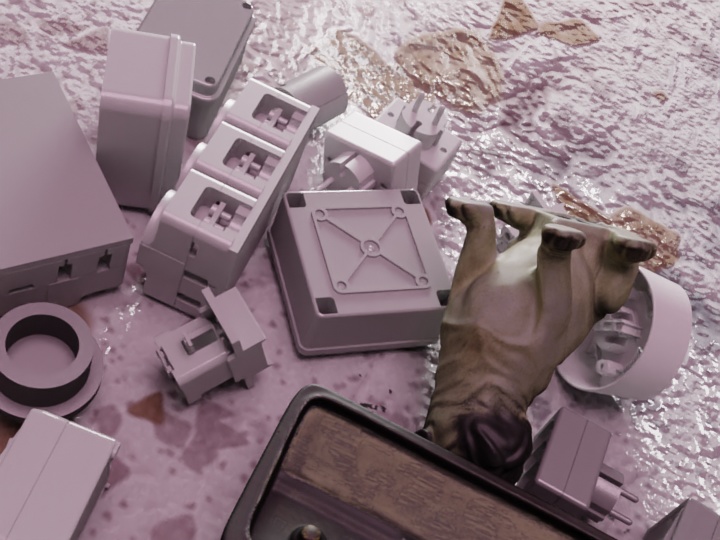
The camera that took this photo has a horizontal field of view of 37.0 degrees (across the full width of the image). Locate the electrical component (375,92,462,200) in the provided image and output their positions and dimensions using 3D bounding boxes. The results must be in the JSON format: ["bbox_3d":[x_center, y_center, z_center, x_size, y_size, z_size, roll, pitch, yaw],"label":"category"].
[{"bbox_3d":[0.045,-0.108,0.848,0.066,0.076,0.047,35,51,7],"label":"electrical component"}]

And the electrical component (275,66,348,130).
[{"bbox_3d":[-0.052,-0.127,0.848,0.043,0.043,0.081,45,53,15],"label":"electrical component"}]

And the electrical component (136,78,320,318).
[{"bbox_3d":[-0.093,-0.051,0.746,0.062,0.089,0.150,25,50,-1],"label":"electrical component"}]

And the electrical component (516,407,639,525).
[{"bbox_3d":[0.151,0.143,0.720,0.077,0.047,0.065,29,50,2],"label":"electrical component"}]

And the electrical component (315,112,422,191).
[{"bbox_3d":[-0.002,-0.073,0.813,0.066,0.047,0.077,28,47,25],"label":"electrical component"}]

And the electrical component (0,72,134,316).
[{"bbox_3d":[-0.223,-0.051,0.715,0.089,0.061,0.150,-16,62,-29],"label":"electrical component"}]

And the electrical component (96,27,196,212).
[{"bbox_3d":[-0.150,-0.102,0.748,0.057,0.113,0.078,7,53,-12],"label":"electrical component"}]

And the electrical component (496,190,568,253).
[{"bbox_3d":[0.140,-0.016,0.838,0.064,0.042,0.081,-16,62,-28],"label":"electrical component"}]

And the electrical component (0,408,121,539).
[{"bbox_3d":[-0.178,0.124,0.602,0.061,0.061,0.096,22,50,-4],"label":"electrical component"}]

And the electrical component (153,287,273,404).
[{"bbox_3d":[-0.095,0.050,0.684,0.064,0.081,0.042,-28,66,-11],"label":"electrical component"}]

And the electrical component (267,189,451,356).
[{"bbox_3d":[0.000,0.000,0.764,0.109,0.056,0.108,-3,56,-22],"label":"electrical component"}]

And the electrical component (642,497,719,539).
[{"bbox_3d":[0.208,0.194,0.694,0.061,0.061,0.096,34,51,6],"label":"electrical component"}]

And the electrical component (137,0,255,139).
[{"bbox_3d":[-0.135,-0.168,0.838,0.078,0.057,0.113,21,51,-5],"label":"electrical component"}]

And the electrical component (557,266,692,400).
[{"bbox_3d":[0.191,0.044,0.779,0.064,0.099,0.099,17,51,-16],"label":"electrical component"}]
